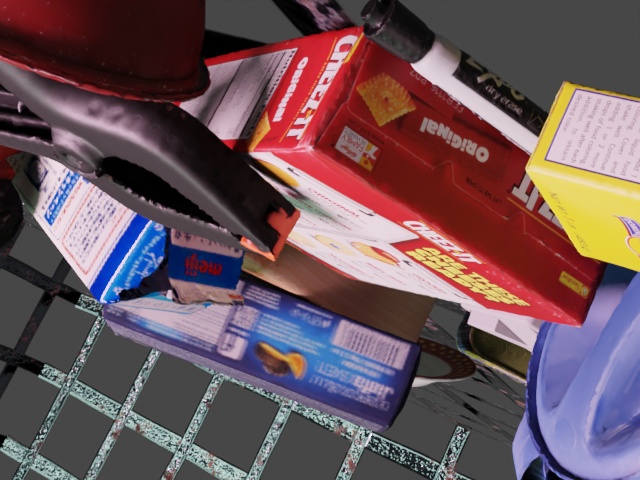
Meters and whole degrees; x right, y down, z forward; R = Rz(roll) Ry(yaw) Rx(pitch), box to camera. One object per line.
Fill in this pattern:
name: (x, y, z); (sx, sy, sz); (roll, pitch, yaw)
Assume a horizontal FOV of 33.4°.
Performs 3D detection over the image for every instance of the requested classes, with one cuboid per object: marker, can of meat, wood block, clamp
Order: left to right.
clamp: (-0.106, -0.055, 0.472); (0.210, 0.036, 0.165); (26, 159, 5)
wood block: (-0.005, 0.001, 0.748); (0.090, 0.091, 0.205); (18, 168, 43)
marker: (0.065, -0.060, 0.432); (0.121, 0.020, 0.020); (31, 170, -26)
can of meat: (0.165, 0.085, 0.862); (0.102, 0.057, 0.084); (27, 173, 0)

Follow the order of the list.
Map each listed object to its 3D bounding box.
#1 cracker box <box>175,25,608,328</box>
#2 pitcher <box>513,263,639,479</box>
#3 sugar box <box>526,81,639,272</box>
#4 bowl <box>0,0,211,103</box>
cracker box: (0.022, -0.033, 0.544); (0.164, 0.072, 0.214); (31, 169, -26)
pitcher: (0.225, 0.100, 0.526); (0.242, 0.145, 0.149); (26, 169, -20)
sugar box: (0.171, -0.002, 0.383); (0.176, 0.048, 0.093); (21, 170, 34)
bowl: (-0.101, -0.112, 0.374); (0.162, 0.055, 0.162); (26, -161, -10)
